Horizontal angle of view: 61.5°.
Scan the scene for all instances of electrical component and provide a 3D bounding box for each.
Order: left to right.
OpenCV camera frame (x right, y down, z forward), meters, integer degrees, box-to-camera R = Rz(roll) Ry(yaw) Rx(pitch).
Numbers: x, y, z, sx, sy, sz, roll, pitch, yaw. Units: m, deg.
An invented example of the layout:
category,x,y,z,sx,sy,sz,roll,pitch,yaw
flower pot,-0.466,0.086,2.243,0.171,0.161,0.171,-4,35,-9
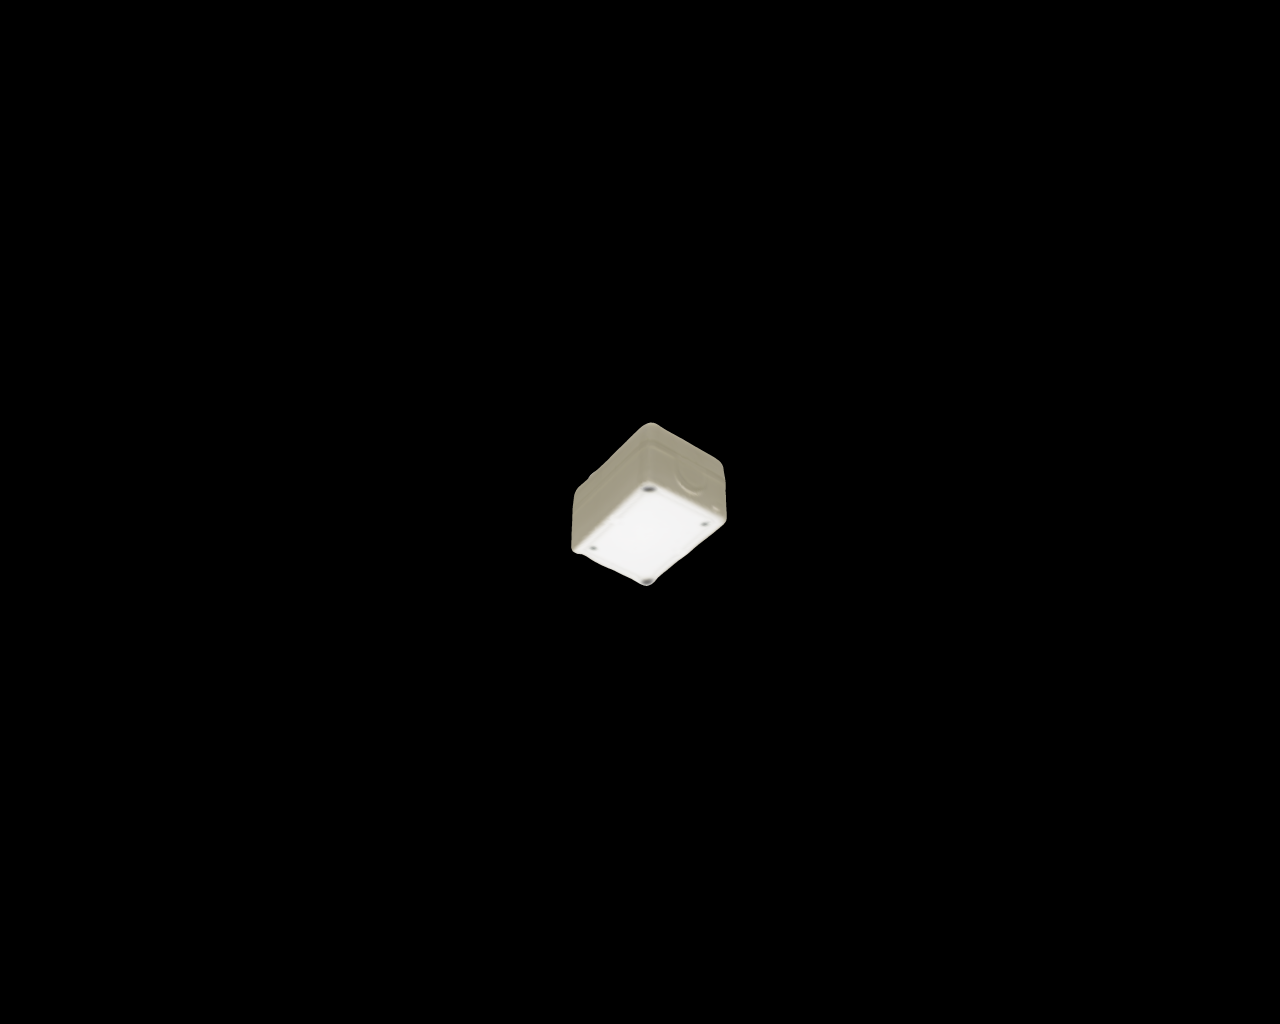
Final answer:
category,x,y,z,sx,sy,sz,roll,pitch,yaw
electrical component,0.001,-0.003,0.650,0.062,0.061,0.096,27,-49,-26
